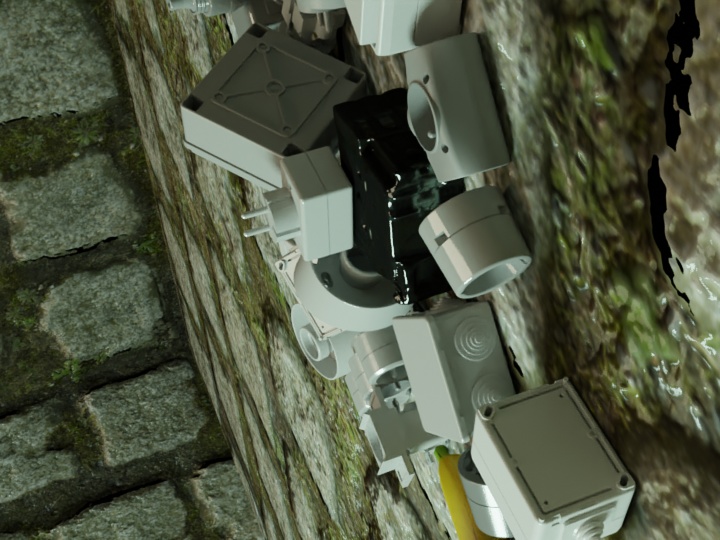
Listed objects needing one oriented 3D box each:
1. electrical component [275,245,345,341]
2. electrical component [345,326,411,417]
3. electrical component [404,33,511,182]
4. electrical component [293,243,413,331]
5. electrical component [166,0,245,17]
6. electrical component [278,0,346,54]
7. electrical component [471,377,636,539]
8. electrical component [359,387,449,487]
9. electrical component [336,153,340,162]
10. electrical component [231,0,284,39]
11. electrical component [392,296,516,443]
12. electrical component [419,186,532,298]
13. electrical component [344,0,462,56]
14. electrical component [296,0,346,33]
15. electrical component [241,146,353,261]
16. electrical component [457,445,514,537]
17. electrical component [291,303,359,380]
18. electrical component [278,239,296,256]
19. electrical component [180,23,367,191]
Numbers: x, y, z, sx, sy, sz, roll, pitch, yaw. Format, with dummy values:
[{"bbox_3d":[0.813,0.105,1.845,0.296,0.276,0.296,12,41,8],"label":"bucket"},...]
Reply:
[{"bbox_3d":[-0.022,0.001,0.930,0.062,0.061,0.096,-27,95,36],"label":"electrical component"},{"bbox_3d":[0.014,0.075,0.965,0.138,0.052,0.073,103,148,-64],"label":"electrical component"},{"bbox_3d":[0.051,-0.093,0.636,0.079,0.044,0.077,-174,67,-75],"label":"electrical component"},{"bbox_3d":[0.000,0.000,0.841,0.064,0.099,0.099,112,139,-60],"label":"electrical component"},{"bbox_3d":[-0.127,-0.223,0.875,0.035,0.061,0.035,48,148,44],"label":"electrical component"},{"bbox_3d":[-0.040,-0.200,0.866,0.055,0.048,0.066,110,142,-56],"label":"electrical component"},{"bbox_3d":[0.112,0.122,0.621,0.061,0.062,0.096,89,159,-49],"label":"electrical component"},{"bbox_3d":[0.038,0.140,0.925,0.042,0.064,0.081,106,144,-63],"label":"electrical component"},{"bbox_3d":[-0.053,-0.139,0.941,0.108,0.060,0.108,162,90,-80],"label":"electrical component"},{"bbox_3d":[-0.076,-0.236,0.923,0.096,0.062,0.061,179,74,-76],"label":"electrical component"},{"bbox_3d":[0.068,0.068,0.756,0.100,0.048,0.099,168,85,-76],"label":"electrical component"},{"bbox_3d":[0.070,-0.015,0.639,0.055,0.055,0.047,106,141,-66],"label":"electrical component"},{"bbox_3d":[0.016,-0.182,0.633,0.061,0.061,0.096,94,155,-56],"label":"electrical component"},{"bbox_3d":[-0.031,-0.213,0.796,0.138,0.052,0.073,-128,25,-56],"label":"electrical component"},{"bbox_3d":[-0.048,-0.043,0.778,0.065,0.077,0.047,89,159,-49],"label":"electrical component"},{"bbox_3d":[0.097,0.146,0.724,0.055,0.055,0.047,-136,28,-63],"label":"electrical component"},{"bbox_3d":[-0.028,0.065,1.146,0.099,0.064,0.099,45,150,35],"label":"electrical component"},{"bbox_3d":[-0.045,-0.011,1.090,0.095,0.054,0.059,-147,41,-69],"label":"electrical component"},{"bbox_3d":[-0.066,-0.124,0.838,0.109,0.108,0.056,27,150,14],"label":"electrical component"}]
